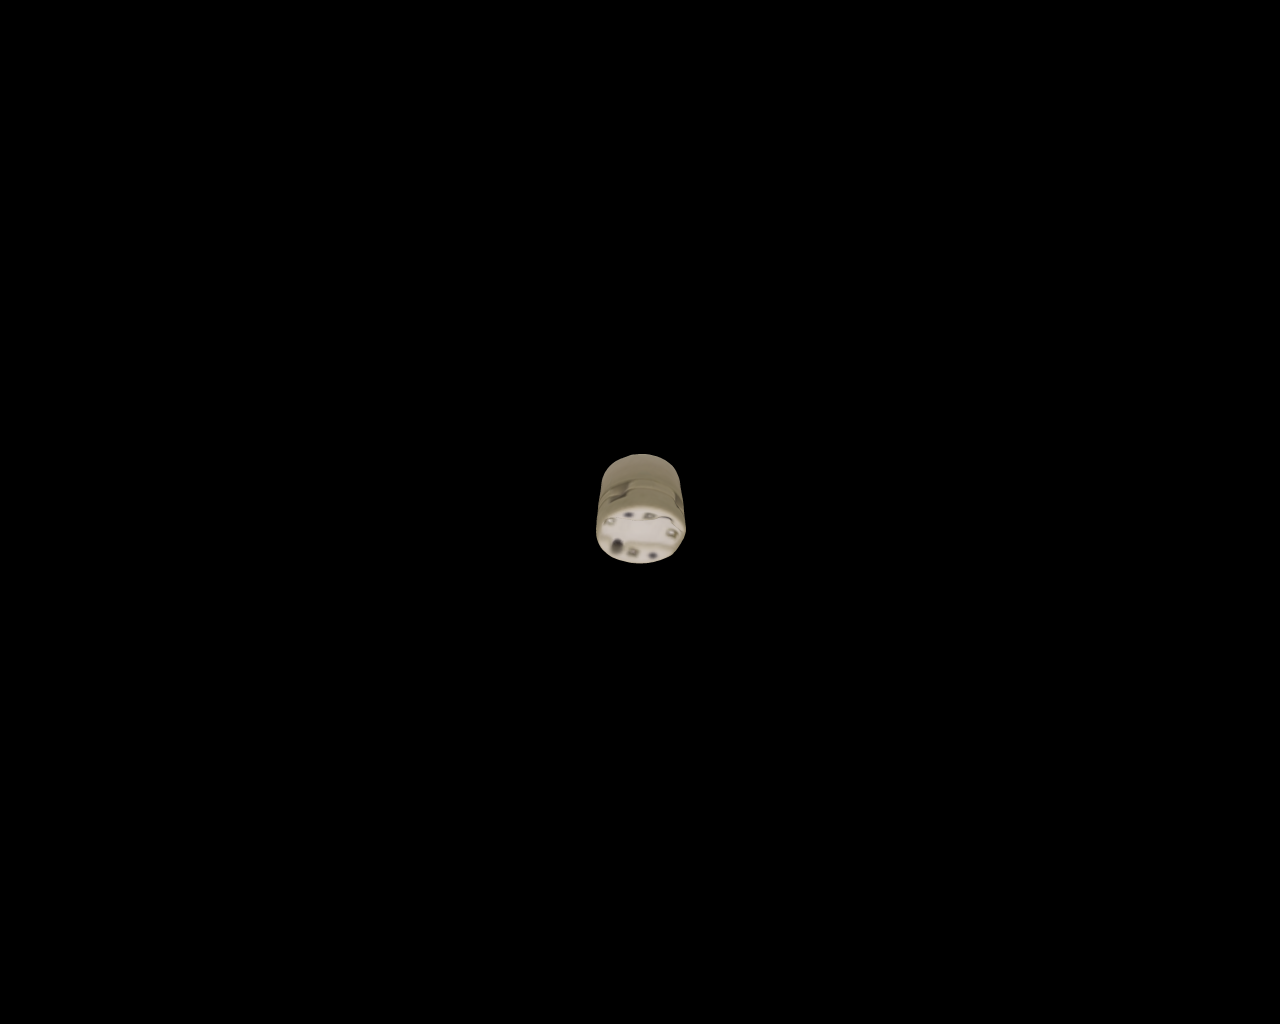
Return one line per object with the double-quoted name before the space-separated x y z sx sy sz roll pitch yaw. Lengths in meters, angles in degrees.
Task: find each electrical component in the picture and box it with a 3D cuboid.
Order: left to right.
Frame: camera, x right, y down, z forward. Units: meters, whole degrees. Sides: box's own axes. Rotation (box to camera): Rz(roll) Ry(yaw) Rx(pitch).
"electrical component" 0.001 -0.003 0.650 0.055 0.047 0.055 0 -43 0
